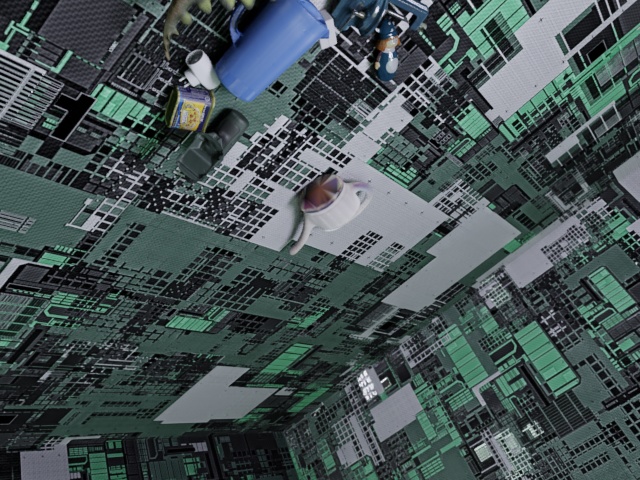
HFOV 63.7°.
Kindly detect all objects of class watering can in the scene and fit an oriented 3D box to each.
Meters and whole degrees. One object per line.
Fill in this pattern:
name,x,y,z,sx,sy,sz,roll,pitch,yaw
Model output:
watering can,0.005,-0.081,1.600,0.346,0.106,0.221,-35,-36,9
